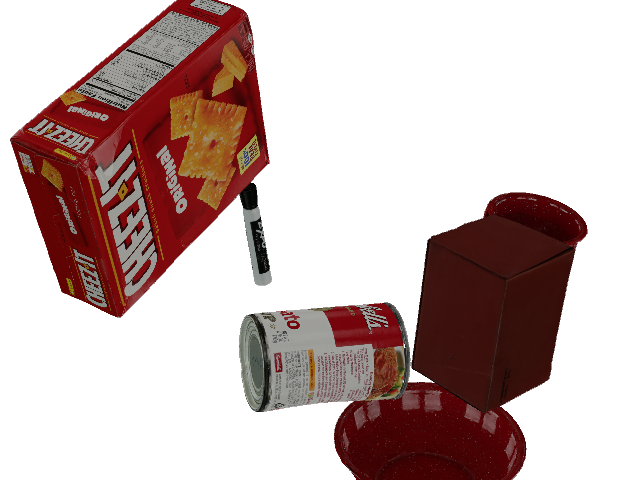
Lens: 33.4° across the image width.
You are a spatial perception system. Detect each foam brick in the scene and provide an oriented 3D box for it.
[{"bbox_3d":[0.083,0.035,0.526,0.052,0.078,0.051,-18,35,-37],"label":"foam brick"}]

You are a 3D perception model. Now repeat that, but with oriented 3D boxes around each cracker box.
[{"bbox_3d":[-0.130,-0.070,0.847,0.072,0.164,0.213,21,50,24],"label":"cracker box"}]

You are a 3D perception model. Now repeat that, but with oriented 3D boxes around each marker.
[{"bbox_3d":[-0.068,-0.008,1.109,0.020,0.121,0.020,-6,31,3],"label":"marker"}]

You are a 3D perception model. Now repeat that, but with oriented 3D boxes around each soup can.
[{"bbox_3d":[0.001,0.080,0.730,0.102,0.068,0.069,-3,1,-18],"label":"soup can"}]

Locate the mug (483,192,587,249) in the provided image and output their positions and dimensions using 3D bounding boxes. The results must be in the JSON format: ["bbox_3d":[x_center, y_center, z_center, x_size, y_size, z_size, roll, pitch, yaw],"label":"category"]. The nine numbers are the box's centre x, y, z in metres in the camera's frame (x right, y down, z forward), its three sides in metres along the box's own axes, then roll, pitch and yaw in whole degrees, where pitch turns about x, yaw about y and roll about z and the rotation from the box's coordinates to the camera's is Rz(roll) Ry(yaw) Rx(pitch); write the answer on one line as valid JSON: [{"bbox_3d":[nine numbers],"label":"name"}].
[{"bbox_3d":[0.188,0.006,1.007,0.093,0.081,0.117,-8,35,-27],"label":"mug"}]

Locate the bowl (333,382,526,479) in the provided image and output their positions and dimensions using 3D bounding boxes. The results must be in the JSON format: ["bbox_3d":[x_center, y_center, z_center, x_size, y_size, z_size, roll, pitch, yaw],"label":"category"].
[{"bbox_3d":[0.092,0.188,0.911,0.162,0.055,0.162,0,28,0],"label":"bowl"}]
